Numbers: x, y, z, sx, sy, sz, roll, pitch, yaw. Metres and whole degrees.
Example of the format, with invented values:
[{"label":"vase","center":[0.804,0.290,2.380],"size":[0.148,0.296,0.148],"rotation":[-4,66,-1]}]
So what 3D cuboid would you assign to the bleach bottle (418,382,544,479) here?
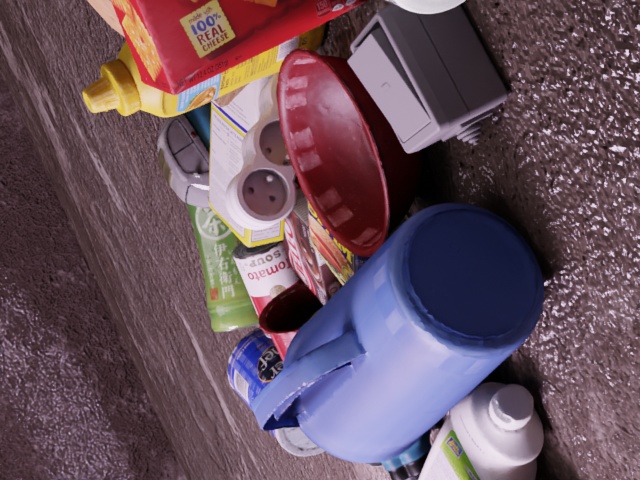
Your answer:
[{"label":"bleach bottle","center":[0.137,0.191,0.873],"size":[0.103,0.068,0.251],"rotation":[52,157,24]}]

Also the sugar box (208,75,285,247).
[{"label":"sugar box","center":[-0.065,-0.093,0.983],"size":[0.093,0.048,0.176],"rotation":[44,135,45]}]

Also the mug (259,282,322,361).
[{"label":"mug","center":[-0.005,0.093,1.102],"size":[0.117,0.093,0.081],"rotation":[-92,-19,-63]}]

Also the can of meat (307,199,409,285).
[{"label":"can of meat","center":[0.030,-0.007,0.893],"size":[0.102,0.057,0.084],"rotation":[53,162,30]}]

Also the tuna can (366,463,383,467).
[{"label":"tuna can","center":[0.056,0.188,1.103],"size":[0.086,0.033,0.086],"rotation":[32,132,44]}]

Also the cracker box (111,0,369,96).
[{"label":"cracker box","center":[-0.071,-0.225,0.687],"size":[0.072,0.164,0.213],"rotation":[30,143,56]}]

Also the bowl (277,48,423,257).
[{"label":"bowl","center":[0.029,-0.071,0.792],"size":[0.162,0.055,0.162],"rotation":[52,155,37]}]

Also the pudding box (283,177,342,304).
[{"label":"pudding box","center":[-0.007,0.001,1.035],"size":[0.090,0.039,0.113],"rotation":[46,155,45]}]

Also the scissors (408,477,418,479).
[{"label":"scissors","center":[0.098,0.246,1.135],"size":[0.202,0.016,0.096],"rotation":[50,158,34]}]

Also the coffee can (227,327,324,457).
[{"label":"coffee can","center":[-0.036,0.176,1.264],"size":[0.140,0.102,0.103],"rotation":[38,150,54]}]

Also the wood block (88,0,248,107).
[{"label":"wood block","center":[-0.128,-0.209,0.929],"size":[0.206,0.091,0.090],"rotation":[38,172,43]}]

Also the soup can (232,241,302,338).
[{"label":"soup can","center":[-0.047,0.047,1.167],"size":[0.069,0.068,0.102],"rotation":[21,135,65]}]

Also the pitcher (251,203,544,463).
[{"label":"pitcher","center":[0.054,0.074,0.772],"size":[0.145,0.149,0.243],"rotation":[26,151,-4]}]

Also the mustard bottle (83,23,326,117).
[{"label":"mustard bottle","center":[-0.089,-0.142,0.805],"size":[0.058,0.191,0.096],"rotation":[55,160,18]}]
